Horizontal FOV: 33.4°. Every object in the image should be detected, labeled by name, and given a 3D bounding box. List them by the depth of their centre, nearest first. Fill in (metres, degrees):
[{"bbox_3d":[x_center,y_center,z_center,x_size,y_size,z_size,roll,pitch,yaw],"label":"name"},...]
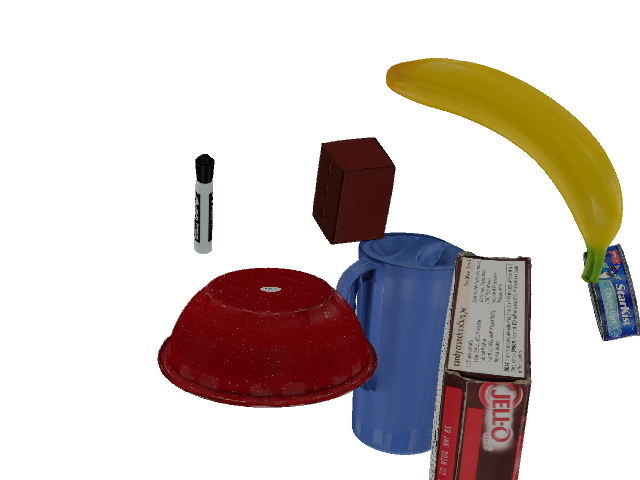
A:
[{"bbox_3d":[0.071,0.068,0.470,0.039,0.090,0.113,6,26,6],"label":"pudding box"},{"bbox_3d":[0.128,-0.064,0.687,0.069,0.198,0.037,-44,-16,5],"label":"banana"},{"bbox_3d":[-0.037,0.060,0.774,0.162,0.055,0.162,2,18,-1],"label":"bowl"},{"bbox_3d":[0.029,-0.044,0.939,0.051,0.078,0.053,-5,34,-19],"label":"foam brick"},{"bbox_3d":[0.266,0.048,0.976,0.034,0.086,0.086,-12,-2,10],"label":"tuna can"},{"bbox_3d":[-0.117,-0.036,1.071,0.020,0.121,0.020,4,42,-4],"label":"marker"},{"bbox_3d":[0.091,0.120,1.230,0.149,0.243,0.145,7,17,6],"label":"pitcher"}]
